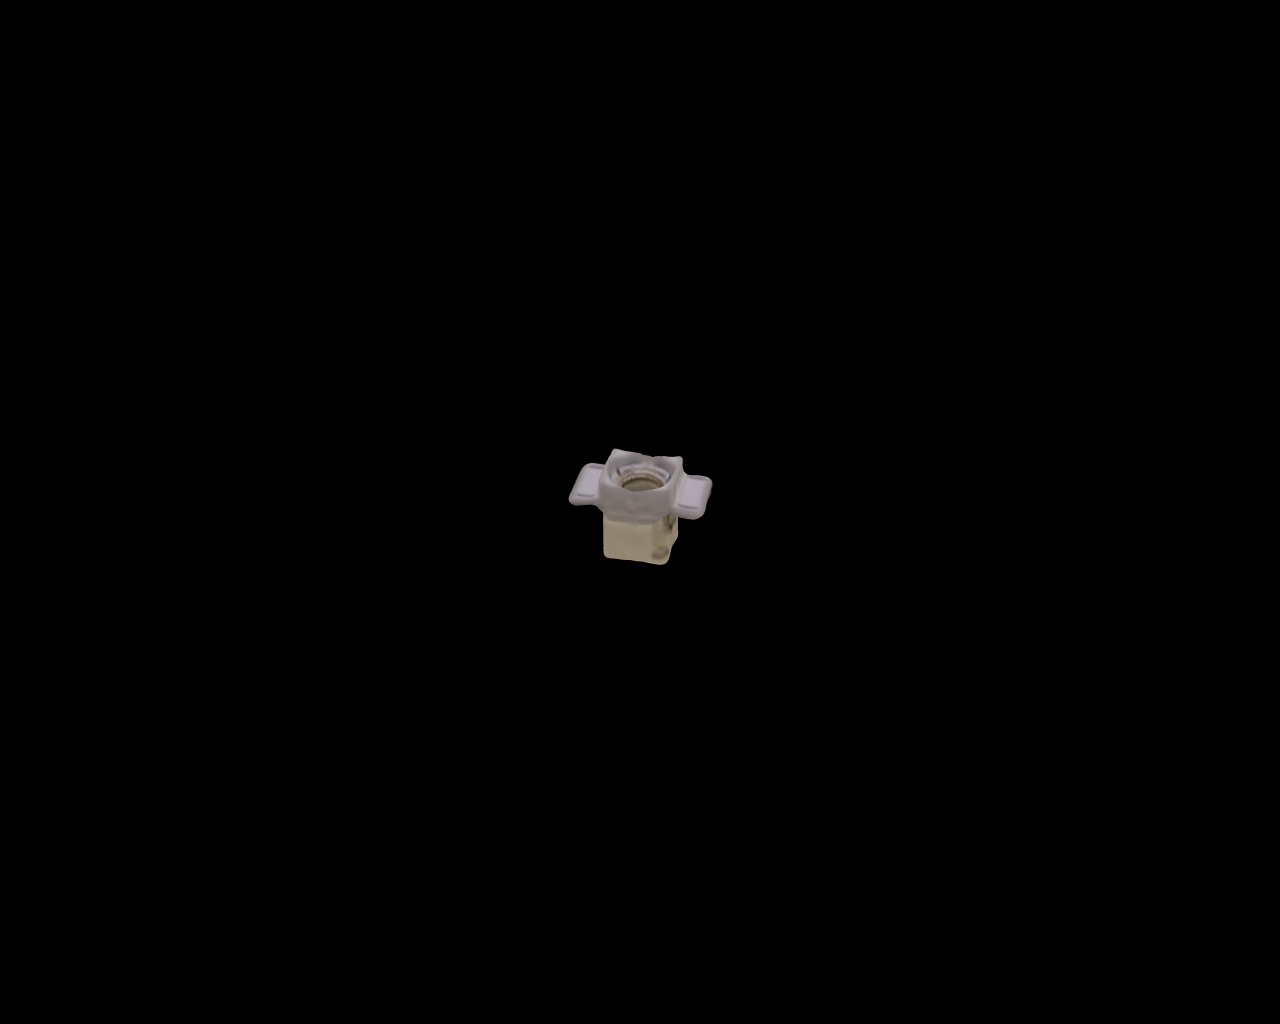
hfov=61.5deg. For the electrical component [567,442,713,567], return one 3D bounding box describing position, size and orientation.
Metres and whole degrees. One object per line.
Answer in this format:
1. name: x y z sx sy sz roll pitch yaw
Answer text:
1. electrical component: 0.001 -0.003 0.650 0.081 0.063 0.042 8 36 11
